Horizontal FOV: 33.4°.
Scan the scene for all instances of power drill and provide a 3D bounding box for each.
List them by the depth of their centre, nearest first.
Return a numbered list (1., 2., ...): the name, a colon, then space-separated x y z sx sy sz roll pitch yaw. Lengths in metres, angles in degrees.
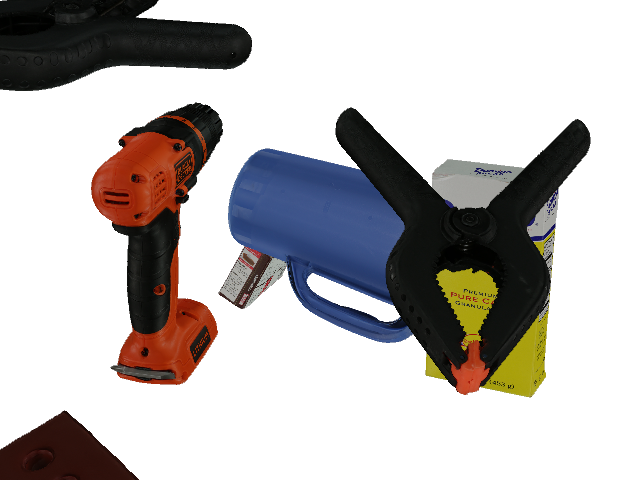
1. power drill: -0.115 0.000 0.810 0.057 0.188 0.184 4 23 14

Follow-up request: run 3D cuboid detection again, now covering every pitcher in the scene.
1. pitcher: 0.027 -0.005 1.096 0.243 0.145 0.149 18 23 21

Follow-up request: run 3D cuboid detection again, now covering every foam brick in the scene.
1. foam brick: -0.111 0.127 0.482 0.052 0.051 0.078 -31 44 -32

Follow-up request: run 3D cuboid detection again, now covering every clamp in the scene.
1. clamp: -0.137 -0.120 0.602 0.171 0.039 0.120 -9 30 -25
2. clamp: 0.078 -0.006 0.644 0.164 0.210 0.036 8 -39 7

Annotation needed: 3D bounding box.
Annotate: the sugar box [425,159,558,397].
1. sugar box: 0.133 0.029 0.841 0.093 0.176 0.048 8 24 25

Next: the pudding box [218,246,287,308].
1. pudding box: -0.065 0.021 1.269 0.039 0.090 0.113 35 32 8
